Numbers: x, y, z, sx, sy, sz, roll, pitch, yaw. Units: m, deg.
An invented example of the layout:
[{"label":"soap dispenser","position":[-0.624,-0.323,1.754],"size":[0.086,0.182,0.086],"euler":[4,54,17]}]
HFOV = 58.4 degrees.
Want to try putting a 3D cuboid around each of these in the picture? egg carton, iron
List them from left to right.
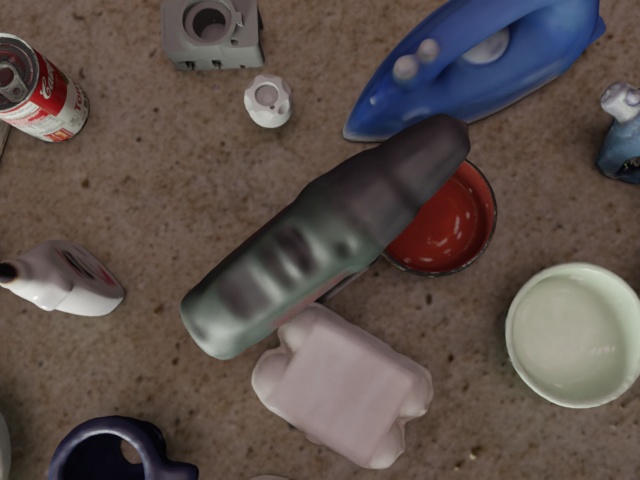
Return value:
[{"label":"egg carton","position":[0.019,0.129,0.508],"size":[0.150,0.069,0.107],"euler":[30,86,4]},{"label":"iron","position":[0.132,-0.172,0.496],"size":[0.258,0.141,0.118],"euler":[-32,85,-1]}]

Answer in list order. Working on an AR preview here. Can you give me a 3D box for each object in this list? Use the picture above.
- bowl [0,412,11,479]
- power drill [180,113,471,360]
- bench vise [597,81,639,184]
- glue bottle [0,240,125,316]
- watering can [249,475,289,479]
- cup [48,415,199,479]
[{"label":"bowl","position":[-0.345,0.192,0.508],"size":[0.167,0.075,0.167],"euler":[0,85,1]},{"label":"power drill","position":[0.004,0.002,0.450],"size":[0.229,0.208,0.075],"euler":[-38,85,-2]},{"label":"bench vise","position":[0.332,-0.068,0.443],"size":[0.207,0.220,0.121],"euler":[6,85,2]},{"label":"glue bottle","position":[-0.223,0.030,0.470],"size":[0.078,0.173,0.037],"euler":[41,87,5]},{"label":"watering can","position":[-0.057,0.262,0.436],"size":[0.173,0.194,0.101],"euler":[-17,85,0]},{"label":"cup","position":[-0.156,0.191,0.494],"size":[0.117,0.095,0.092],"euler":[1,85,2]}]
